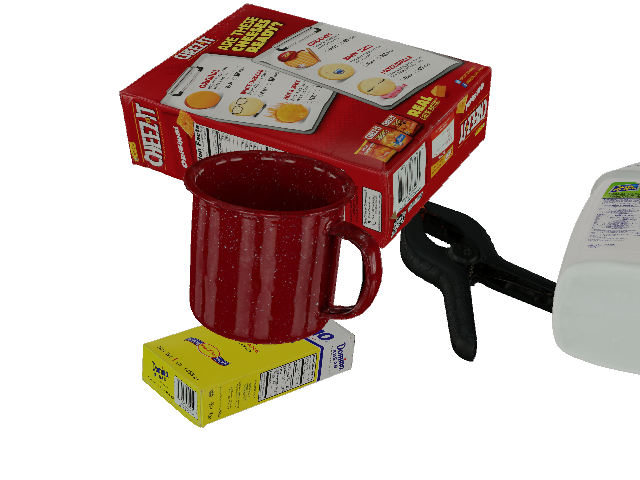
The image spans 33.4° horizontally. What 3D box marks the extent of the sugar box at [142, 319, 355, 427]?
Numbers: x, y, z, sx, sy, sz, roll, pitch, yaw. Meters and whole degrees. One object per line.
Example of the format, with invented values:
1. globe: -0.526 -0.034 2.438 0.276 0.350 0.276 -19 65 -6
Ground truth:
1. sugar box: -0.063 0.105 0.973 0.175 0.048 0.093 -19 36 -37

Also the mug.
1. mug: -0.020 0.007 0.583 0.117 0.081 0.093 17 27 23

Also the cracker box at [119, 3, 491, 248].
1. cracker box: -0.008 -0.089 0.769 0.214 0.072 0.164 19 42 25

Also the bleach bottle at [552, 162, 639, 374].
1. bleach bottle: 0.215 0.000 0.682 0.103 0.068 0.250 9 23 19

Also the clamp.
1. clamp: 0.129 0.022 0.877 0.120 0.039 0.171 -7 47 -25
